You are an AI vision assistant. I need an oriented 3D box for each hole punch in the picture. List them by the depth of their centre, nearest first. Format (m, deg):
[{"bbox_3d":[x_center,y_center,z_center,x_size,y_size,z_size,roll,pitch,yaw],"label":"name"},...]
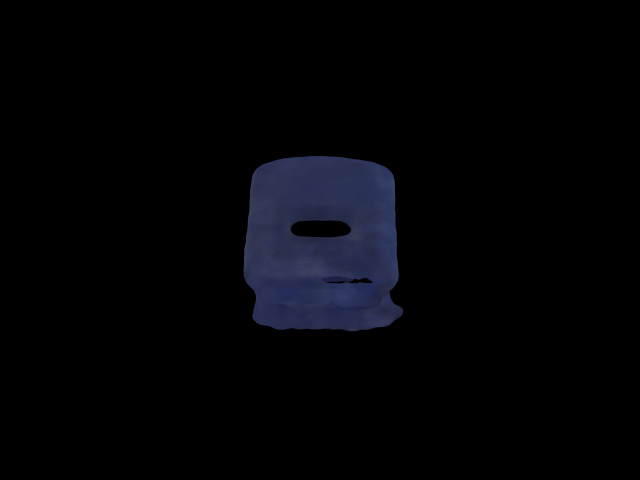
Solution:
[{"bbox_3d":[0.004,0.001,0.400,0.108,0.091,0.101,0,37,0],"label":"hole punch"}]
